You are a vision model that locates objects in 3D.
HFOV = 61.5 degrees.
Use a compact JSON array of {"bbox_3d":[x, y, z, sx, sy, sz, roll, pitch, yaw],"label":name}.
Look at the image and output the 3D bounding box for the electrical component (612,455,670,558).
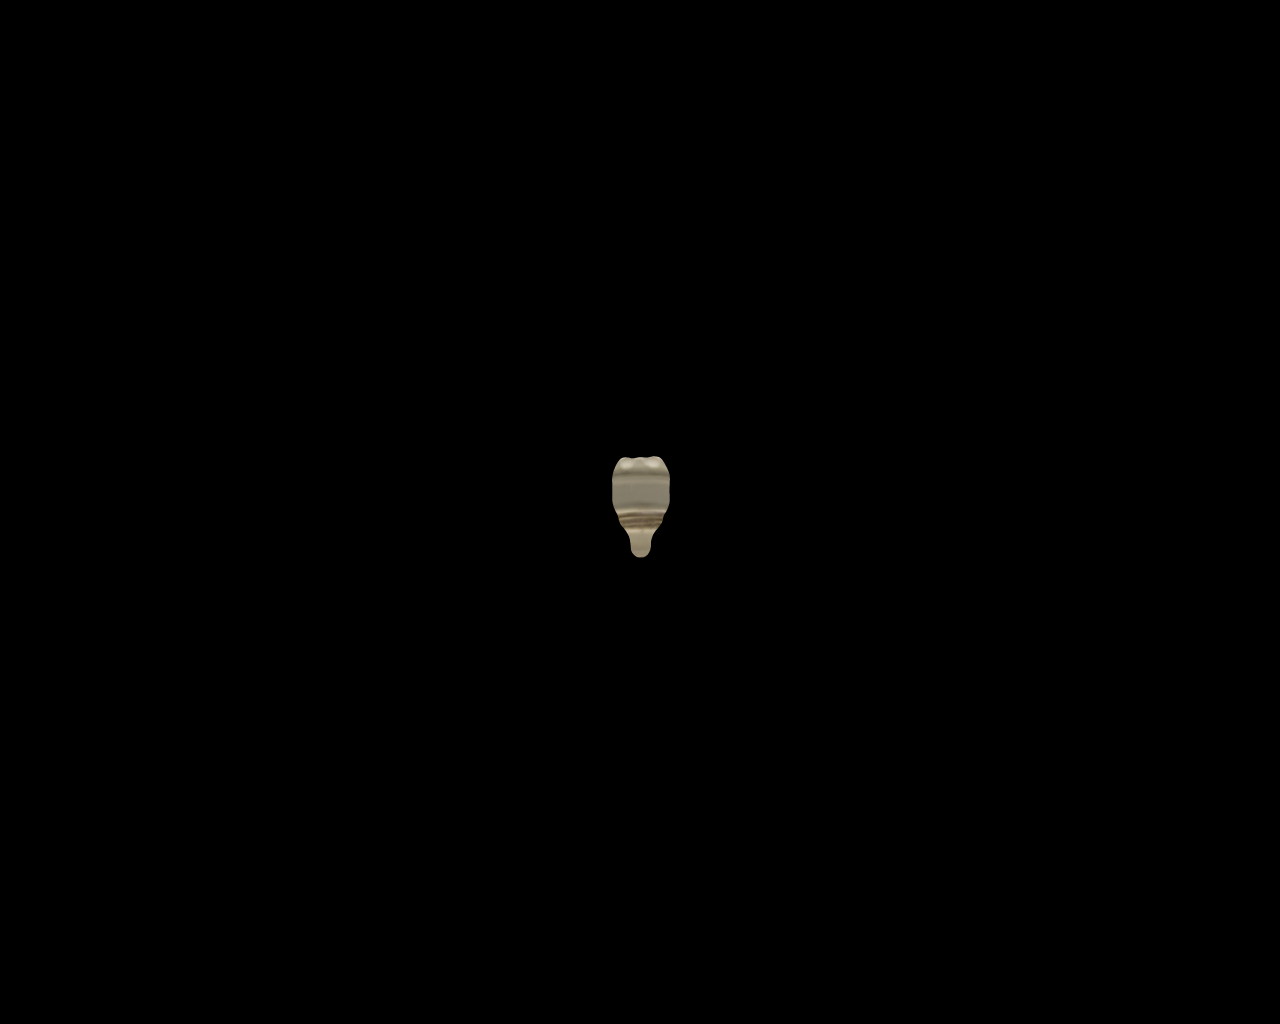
[{"bbox_3d":[0.001,-0.003,0.650,0.035,0.061,0.035,0,-4,0],"label":"electrical component"}]
